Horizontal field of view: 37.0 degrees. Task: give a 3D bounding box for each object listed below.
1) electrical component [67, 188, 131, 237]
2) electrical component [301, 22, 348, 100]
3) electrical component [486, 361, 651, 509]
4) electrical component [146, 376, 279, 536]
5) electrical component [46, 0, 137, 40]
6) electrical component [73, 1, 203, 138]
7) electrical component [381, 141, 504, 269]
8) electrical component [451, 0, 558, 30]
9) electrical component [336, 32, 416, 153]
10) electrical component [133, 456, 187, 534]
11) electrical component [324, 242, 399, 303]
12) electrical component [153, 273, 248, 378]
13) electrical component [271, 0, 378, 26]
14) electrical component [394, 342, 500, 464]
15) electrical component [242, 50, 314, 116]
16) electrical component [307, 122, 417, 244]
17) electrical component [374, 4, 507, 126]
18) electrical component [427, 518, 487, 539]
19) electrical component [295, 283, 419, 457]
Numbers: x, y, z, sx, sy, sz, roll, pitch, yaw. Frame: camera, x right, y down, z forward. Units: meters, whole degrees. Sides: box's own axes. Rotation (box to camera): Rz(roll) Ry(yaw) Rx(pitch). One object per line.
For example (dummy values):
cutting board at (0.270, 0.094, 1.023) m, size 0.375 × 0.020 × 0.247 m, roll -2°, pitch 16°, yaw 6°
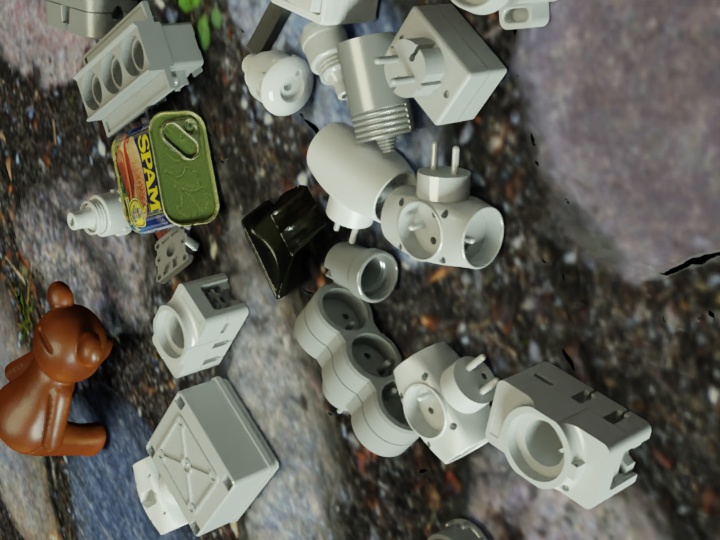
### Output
electrical component at (-0.259, -0.054, 1.067) m, size 0.048 × 0.062 × 0.048 m, roll 18°, pitch 115°, yaw 44°
electrical component at (-0.020, -0.153, 0.789) m, size 0.035 × 0.035 × 0.061 m, roll -42°, pitch 61°, yaw 46°
electrical component at (0.130, 0.106, 0.695) m, size 0.089 × 0.056 × 0.050 m, roll 32°, pitch 124°, yaw 38°
electrical component at (-0.141, 0.176, 1.015) m, size 0.108 × 0.056 × 0.108 m, roll 55°, pitch 135°, yaw 21°
electrical component at (-0.251, -0.253, 1.002) m, size 0.095 × 0.054 × 0.059 m, roll 24°, pitch 119°, yaw 41°
electrical component at (-0.197, -0.178, 0.960) m, size 0.121 × 0.063 × 0.078 m, roll -22°, pitch 86°, yaw 49°
electrical component at (0.056, -0.048, 0.736) m, size 0.077 × 0.044 × 0.079 m, roll 20°, pitch 115°, yaw 43°
electrical component at (0.085, -0.185, 0.651) m, size 0.058 × 0.057 × 0.078 m, roll 9°, pitch 108°, yaw 46°
electrical component at (0.013, -0.123, 0.761) m, size 0.043 × 0.043 × 0.081 m, roll -6°, pitch 97°, yaw 48°
electrical component at (-0.189, 0.220, 1.092) m, size 0.079 × 0.043 × 0.077 m, roll -35°, pitch 76°, yaw 47°
electrical component at (0.000, 0.000, 0.818) m, size 0.046 × 0.040 × 0.040 m, roll 22°, pitch 118°, yaw 48°
electrical component at (-0.151, 0.052, 0.987) m, size 0.050 × 0.056 × 0.089 m, roll 54°, pitch 135°, yaw 21°
electrical component at (-0.022, -0.226, 0.754) m, size 0.062 × 0.061 × 0.096 m, roll 33°, pitch 125°, yaw 37°
electrical component at (0.070, 0.087, 0.763) m, size 0.079 × 0.044 × 0.077 m, roll -45°, pitch 68°, yaw 45°
electrical component at (-0.070, -0.152, 0.843) m, size 0.062 × 0.048 × 0.048 m, roll 37°, pitch 128°, yaw 43°
electrical component at (-0.003, -0.057, 0.799) m, size 0.077 × 0.043 × 0.079 m, roll 40°, pitch 129°, yaw 33°
electrical component at (0.042, -0.132, 0.700) m, size 0.065 × 0.077 × 0.047 m, roll 55°, pitch 135°, yaw 21°
electrical component at (0.064, 0.215, 0.798) m, size 0.048 × 0.062 × 0.048 m, roll 18°, pitch 115°, yaw 44°
electrical component at (-0.006, 0.085, 0.840) m, size 0.138 × 0.052 × 0.073 m, roll 57°, pitch 136°, yaw 19°
